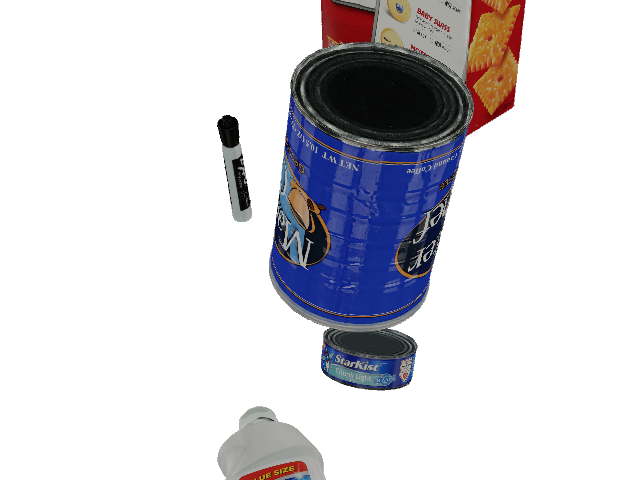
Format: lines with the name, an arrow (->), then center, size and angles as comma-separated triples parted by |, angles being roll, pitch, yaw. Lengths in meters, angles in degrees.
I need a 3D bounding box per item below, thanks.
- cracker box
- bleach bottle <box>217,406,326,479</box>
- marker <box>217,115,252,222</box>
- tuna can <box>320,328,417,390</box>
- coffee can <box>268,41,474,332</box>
cracker box -> 0.077, -0.210, 0.813 | 0.072, 0.214, 0.164 | -32, 49, -30
bleach bottle -> -0.036, 0.205, 0.723 | 0.102, 0.068, 0.251 | -7, 32, -7
marker -> -0.078, -0.065, 0.978 | 0.020, 0.020, 0.121 | 0, -44, 5
tuna can -> 0.043, 0.105, 0.967 | 0.086, 0.034, 0.086 | 6, 13, -2
coffee can -> 0.026, -0.030, 0.631 | 0.102, 0.140, 0.103 | 5, 42, -5
